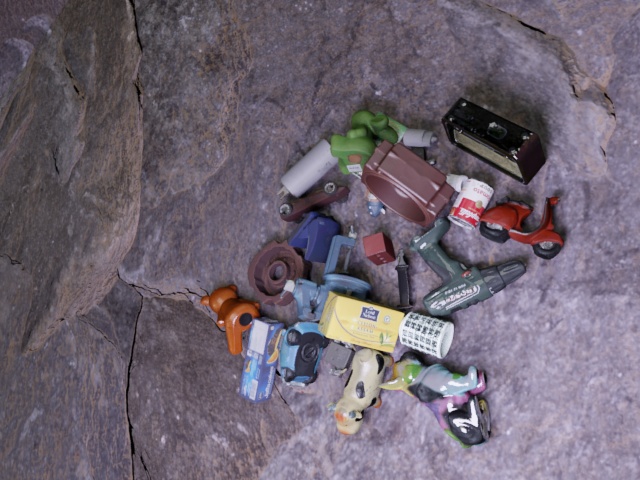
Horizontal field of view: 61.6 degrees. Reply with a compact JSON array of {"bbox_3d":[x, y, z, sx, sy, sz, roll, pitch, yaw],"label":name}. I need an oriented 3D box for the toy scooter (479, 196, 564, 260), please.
[{"bbox_3d":[0.446,-0.045,1.165,0.184,0.075,0.135,23,84,30],"label":"toy scooter"}]

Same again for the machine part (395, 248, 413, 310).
[{"bbox_3d":[0.194,0.094,1.256,0.039,0.084,0.139,-3,78,0],"label":"machine part"}]

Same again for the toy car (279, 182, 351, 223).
[{"bbox_3d":[-0.016,-0.102,1.426,0.202,0.089,0.053,-25,66,20],"label":"toy car"}]

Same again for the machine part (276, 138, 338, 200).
[{"bbox_3d":[-0.024,-0.196,1.473,0.243,0.079,0.079,-40,58,9],"label":"machine part"}]

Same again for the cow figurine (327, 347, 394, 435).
[{"bbox_3d":[0.088,0.333,1.187,0.086,0.127,0.195,12,76,34],"label":"cow figurine"}]

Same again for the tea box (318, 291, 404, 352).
[{"bbox_3d":[0.092,0.183,1.208,0.068,0.169,0.098,-162,87,-73],"label":"tea box"}]

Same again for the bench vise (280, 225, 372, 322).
[{"bbox_3d":[0.031,0.085,1.286,0.224,0.129,0.240,15,73,0],"label":"bench vise"}]

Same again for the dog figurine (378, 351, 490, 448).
[{"bbox_3d":[0.235,0.329,1.125,0.219,0.108,0.191,-9,71,30],"label":"dog figurine"}]

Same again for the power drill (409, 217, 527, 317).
[{"bbox_3d":[0.312,0.051,1.206,0.232,0.086,0.207,-37,66,15],"label":"power drill"}]

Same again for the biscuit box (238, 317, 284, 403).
[{"bbox_3d":[-0.145,0.298,1.338,0.059,0.062,0.202,13,93,35],"label":"biscuit box"}]

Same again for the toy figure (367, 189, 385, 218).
[{"bbox_3d":[0.154,-0.134,1.368,0.154,0.058,0.064,-69,17,-8],"label":"toy figure"}]

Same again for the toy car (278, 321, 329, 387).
[{"bbox_3d":[-0.053,0.270,1.311,0.103,0.109,0.161,12,90,58],"label":"toy car"}]

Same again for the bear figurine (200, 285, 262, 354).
[{"bbox_3d":[-0.233,0.201,1.431,0.196,0.120,0.131,14,123,57],"label":"bear figurine"}]

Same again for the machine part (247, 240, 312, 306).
[{"bbox_3d":[-0.107,0.088,1.426,0.179,0.056,0.179,-11,67,26],"label":"machine part"}]

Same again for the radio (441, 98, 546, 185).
[{"bbox_3d":[0.392,-0.228,1.227,0.230,0.131,0.073,38,90,33],"label":"radio"}]

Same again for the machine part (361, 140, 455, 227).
[{"bbox_3d":[0.195,-0.123,1.231,0.201,0.201,0.087,39,82,6],"label":"machine part"}]

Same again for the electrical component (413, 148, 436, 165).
[{"bbox_3d":[0.247,-0.203,1.361,0.094,0.021,0.063,-8,68,26],"label":"electrical component"}]

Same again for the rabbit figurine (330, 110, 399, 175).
[{"bbox_3d":[0.113,-0.275,1.389,0.159,0.121,0.170,-8,55,31],"label":"rabbit figurine"}]

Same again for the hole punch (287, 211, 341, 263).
[{"bbox_3d":[-0.003,-0.004,1.363,0.092,0.142,0.115,47,111,34],"label":"hole punch"}]

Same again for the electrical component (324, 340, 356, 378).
[{"bbox_3d":[0.049,0.273,1.278,0.078,0.045,0.102,26,86,32],"label":"electrical component"}]
